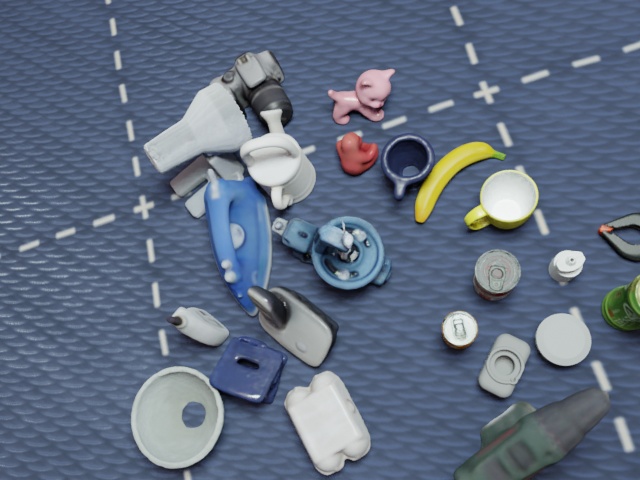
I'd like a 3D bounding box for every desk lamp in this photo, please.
[{"bbox_3d":[-0.208,-0.158,1.030,0.203,0.214,0.117,-40,72,1],"label":"desk lamp"}]

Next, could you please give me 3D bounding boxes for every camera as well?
[{"bbox_3d":[-0.124,-0.279,1.100,0.143,0.101,0.136,-32,72,3],"label":"camera"}]

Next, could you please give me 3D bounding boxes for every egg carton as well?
[{"bbox_3d":[0.013,0.300,0.946,0.107,0.069,0.150,-32,72,3],"label":"egg carton"}]

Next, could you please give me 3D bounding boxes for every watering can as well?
[{"bbox_3d":[-0.080,-0.144,1.009,0.101,0.194,0.172,-28,72,5],"label":"watering can"}]

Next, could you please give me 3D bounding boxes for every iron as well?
[{"bbox_3d":[-0.155,0.002,1.017,0.118,0.142,0.258,-14,74,9],"label":"iron"}]

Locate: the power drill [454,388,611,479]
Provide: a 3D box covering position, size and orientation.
[{"bbox_3d":[0.293,0.284,0.816,0.229,0.209,0.075,-38,72,1],"label":"power drill"}]

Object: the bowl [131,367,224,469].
[{"bbox_3d":[-0.236,0.306,0.997,0.167,0.075,0.167,-3,76,12],"label":"bowl"}]

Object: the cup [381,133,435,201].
[{"bbox_3d":[0.153,-0.116,1.003,0.091,0.095,0.118,11,79,15],"label":"cup"}]

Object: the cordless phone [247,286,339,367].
[{"bbox_3d":[-0.050,0.135,0.939,0.147,0.185,0.094,33,85,18],"label":"cordless phone"}]

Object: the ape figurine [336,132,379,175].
[{"bbox_3d":[0.062,-0.164,1.036,0.077,0.092,0.076,30,85,17],"label":"ape figurine"}]

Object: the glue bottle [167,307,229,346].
[{"bbox_3d":[-0.218,0.144,0.980,0.078,0.173,0.037,38,87,18],"label":"glue bottle"}]

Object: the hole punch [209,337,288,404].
[{"bbox_3d":[-0.123,0.221,0.984,0.108,0.091,0.101,16,80,16],"label":"hole punch"}]

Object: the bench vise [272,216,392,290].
[{"bbox_3d":[0.007,0.015,0.937,0.207,0.220,0.121,3,77,13],"label":"bench vise"}]

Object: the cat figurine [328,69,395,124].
[{"bbox_3d":[0.076,-0.268,1.045,0.127,0.118,0.067,-5,76,11],"label":"cat figurine"}]
